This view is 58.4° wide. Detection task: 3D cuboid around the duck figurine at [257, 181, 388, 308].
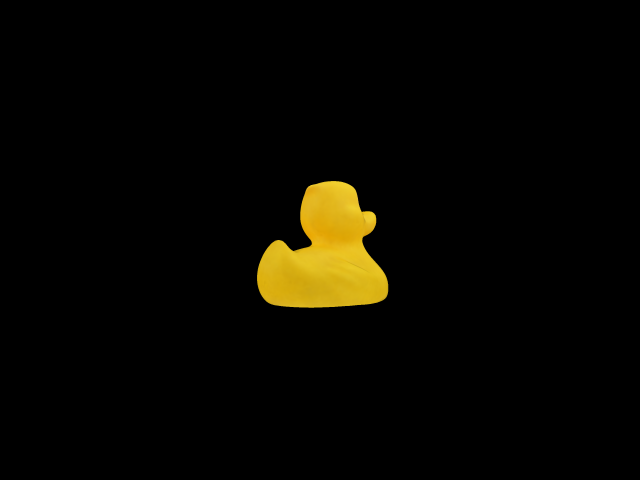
[{"bbox_3d":[0.004,0.001,0.400,0.105,0.086,0.077,0,0,-43],"label":"duck figurine"}]
